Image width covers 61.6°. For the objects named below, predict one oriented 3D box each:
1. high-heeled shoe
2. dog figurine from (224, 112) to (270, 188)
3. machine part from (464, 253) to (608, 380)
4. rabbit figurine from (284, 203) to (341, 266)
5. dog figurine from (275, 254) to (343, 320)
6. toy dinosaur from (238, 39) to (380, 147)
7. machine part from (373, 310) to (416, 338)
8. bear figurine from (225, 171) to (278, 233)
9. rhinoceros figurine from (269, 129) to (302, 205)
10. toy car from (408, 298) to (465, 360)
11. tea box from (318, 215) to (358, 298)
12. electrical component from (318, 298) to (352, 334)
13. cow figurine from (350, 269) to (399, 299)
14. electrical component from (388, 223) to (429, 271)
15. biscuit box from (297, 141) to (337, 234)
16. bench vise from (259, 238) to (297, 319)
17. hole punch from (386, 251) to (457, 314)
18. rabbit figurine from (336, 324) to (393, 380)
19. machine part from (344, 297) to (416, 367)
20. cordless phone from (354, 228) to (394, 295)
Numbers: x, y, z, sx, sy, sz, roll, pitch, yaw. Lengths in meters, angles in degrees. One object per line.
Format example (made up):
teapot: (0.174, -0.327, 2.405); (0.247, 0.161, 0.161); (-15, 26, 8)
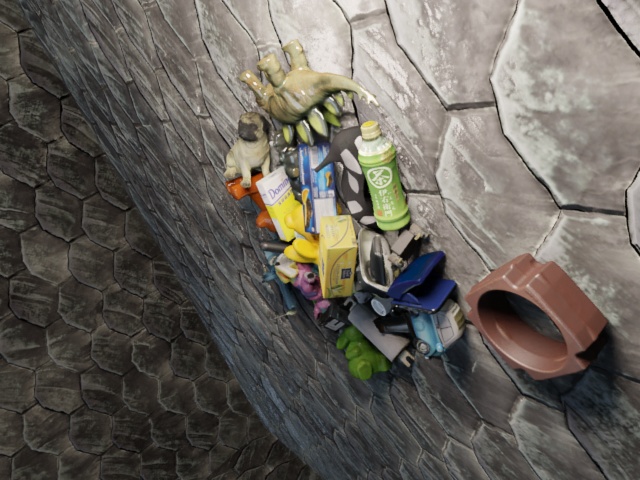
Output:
high-heeled shoe: (0.100, -0.127, 1.120); (0.248, 0.145, 0.086); (40, -153, -32)
dog figurine: (-0.191, -0.256, 1.405); (0.173, 0.121, 0.190); (28, 130, 38)
machine part: (0.368, 0.133, 0.928); (0.201, 0.087, 0.201); (51, 154, 9)
rabbit figurine: (-0.003, -0.004, 1.282); (0.173, 0.162, 0.122); (63, 151, 7)
dog figurine: (-0.027, 0.134, 1.564); (0.192, 0.108, 0.219); (16, 143, 26)
toy dinosaur: (-0.039, -0.292, 1.080); (0.198, 0.105, 0.472); (56, 164, -19)
machine part: (0.200, 0.207, 1.329); (0.139, 0.039, 0.084); (-9, 120, 39)
bear figurine: (-0.169, -0.092, 1.520); (0.120, 0.132, 0.195); (39, 150, 62)
rhinoceros figurine: (-0.055, -0.176, 1.288); (0.112, 0.073, 0.190); (37, 153, 54)
toy car: (0.261, 0.175, 1.161); (0.103, 0.109, 0.161); (-6, 107, 36)
tea box: (0.036, 0.038, 1.164); (0.169, 0.068, 0.098); (94, 171, -45)
electrical component: (0.055, 0.213, 1.516); (0.075, 0.048, 0.119); (29, 137, -21)
cow figurine: (0.116, 0.093, 1.314); (0.195, 0.085, 0.127); (17, 132, 48)
electrical component: (0.180, 0.017, 1.099); (0.045, 0.102, 0.078); (37, 177, 30)
biscuit box: (-0.005, -0.116, 1.194); (0.063, 0.059, 0.202); (10, 106, 64)
bench vise: (-0.117, 0.118, 1.672); (0.223, 0.129, 0.240); (155, 98, -72)
hole punch: (0.202, 0.082, 1.102); (0.116, 0.142, 0.092); (2, 127, 42)
rabbit figurine: (0.121, 0.300, 1.563); (0.159, 0.121, 0.170); (174, 81, -69)
machine part: (0.158, 0.237, 1.425); (0.243, 0.079, 0.079); (44, 153, 23)
cordless phone: (0.112, 0.022, 1.132); (0.184, 0.089, 0.146); (81, -173, -58)
